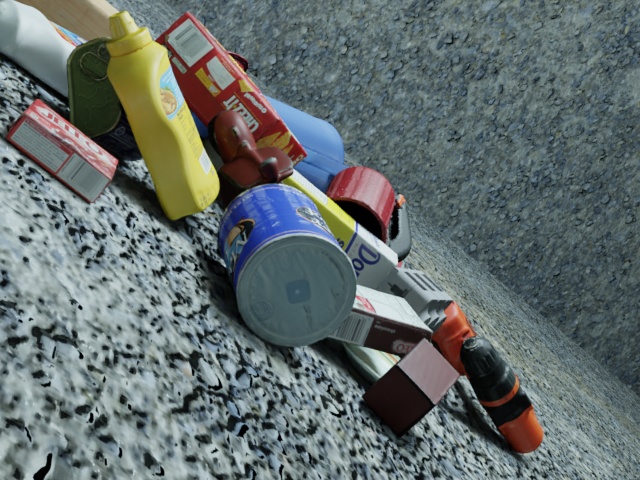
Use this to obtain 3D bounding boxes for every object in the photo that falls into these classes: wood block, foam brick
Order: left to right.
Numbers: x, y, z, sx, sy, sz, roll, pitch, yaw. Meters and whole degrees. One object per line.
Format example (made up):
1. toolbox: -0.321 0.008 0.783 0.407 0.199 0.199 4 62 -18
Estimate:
1. wood block: -0.315 -0.269 1.215 0.206 0.091 0.090 39 9 -16
2. foam brick: 0.085 0.134 0.980 0.051 0.053 0.078 46 27 7

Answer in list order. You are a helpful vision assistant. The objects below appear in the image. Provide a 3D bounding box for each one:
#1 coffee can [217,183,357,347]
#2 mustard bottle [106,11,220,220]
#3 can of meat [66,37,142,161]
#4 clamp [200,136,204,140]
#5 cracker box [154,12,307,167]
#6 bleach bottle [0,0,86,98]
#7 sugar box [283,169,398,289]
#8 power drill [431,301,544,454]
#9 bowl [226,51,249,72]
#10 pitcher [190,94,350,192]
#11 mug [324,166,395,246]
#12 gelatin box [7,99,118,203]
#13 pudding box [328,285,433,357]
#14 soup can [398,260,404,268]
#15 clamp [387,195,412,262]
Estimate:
1. coffee can: -0.033 0.019 0.953 0.102 0.103 0.140 37 9 -23
2. mustard bottle: -0.152 -0.121 0.997 0.096 0.058 0.191 -83 156 -65
3. can of meat: -0.200 -0.136 1.054 0.083 0.057 0.102 30 48 -62
4. clamp: -0.194 -0.146 1.306 0.120 0.039 0.171 38 11 18
5. cracker box: -0.104 -0.156 1.251 0.164 0.072 0.213 50 1 10
6. bleach bottle: -0.255 -0.179 1.124 0.250 0.068 0.103 29 16 -43
7. sugar box: -0.008 0.001 1.181 0.176 0.093 0.048 39 16 -9
8. power drill: 0.189 0.151 1.294 0.184 0.057 0.188 59 -1 -31
9. bowl: -0.176 -0.212 1.477 0.162 0.162 0.055 18 64 -69
10. pitcher: -0.067 -0.133 1.479 0.242 0.149 0.145 19 49 -60
11. mug: 0.030 -0.031 1.243 0.081 0.117 0.093 -66 142 -51
12. gelatin box: -0.213 -0.076 0.888 0.089 0.030 0.073 39 9 -15
13. pudding box: 0.044 0.075 1.048 0.113 0.039 0.090 19 12 -20
14. soup can: 0.053 0.023 1.430 0.102 0.068 0.068 37 9 -18
15. clamp: 0.059 0.003 1.370 0.164 0.036 0.209 36 44 -12
